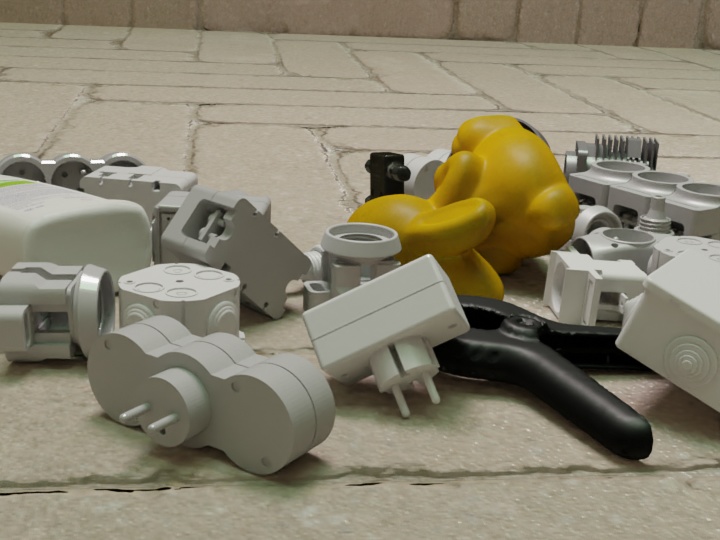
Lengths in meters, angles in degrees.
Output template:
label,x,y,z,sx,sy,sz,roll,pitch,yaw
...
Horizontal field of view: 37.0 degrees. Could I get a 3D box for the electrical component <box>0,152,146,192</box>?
label,x,y,z,sx,sy,sz,roll,pitch,yaw
electrical component,-0.267,-0.082,0.993,0.138,0.052,0.074,-3,8,-19

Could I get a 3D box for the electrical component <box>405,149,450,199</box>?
label,x,y,z,sx,sy,sz,roll,pitch,yaw
electrical component,0.102,-0.089,1.076,0.138,0.052,0.074,-12,23,-40

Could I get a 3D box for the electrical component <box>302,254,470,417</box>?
label,x,y,z,sx,sy,sz,roll,pitch,yaw
electrical component,0.022,0.046,0.616,0.083,0.075,0.047,-25,-23,8

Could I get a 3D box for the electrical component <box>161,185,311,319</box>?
label,x,y,z,sx,sy,sz,roll,pitch,yaw
electrical component,-0.087,-0.013,0.738,0.056,0.050,0.089,18,-18,40

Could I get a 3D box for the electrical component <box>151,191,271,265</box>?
label,x,y,z,sx,sy,sz,roll,pitch,yaw
electrical component,-0.117,-0.025,0.819,0.096,0.061,0.061,4,17,3

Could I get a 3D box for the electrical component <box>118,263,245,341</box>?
label,x,y,z,sx,sy,sz,roll,pitch,yaw
electrical component,-0.111,0.030,0.663,0.080,0.051,0.080,3,18,-1

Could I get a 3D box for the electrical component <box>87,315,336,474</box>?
label,x,y,z,sx,sy,sz,roll,pitch,yaw
electrical component,-0.089,0.066,0.550,0.138,0.052,0.074,14,20,30

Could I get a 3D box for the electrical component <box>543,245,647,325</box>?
label,x,y,z,sx,sy,sz,roll,pitch,yaw
electrical component,0.171,0.014,0.778,0.064,0.042,0.081,5,18,-6

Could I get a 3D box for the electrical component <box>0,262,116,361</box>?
label,x,y,z,sx,sy,sz,roll,pitch,yaw
electrical component,-0.184,0.025,0.659,0.057,0.058,0.078,0,17,0

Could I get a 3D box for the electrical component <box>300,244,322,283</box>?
label,x,y,z,sx,sy,sz,roll,pitch,yaw
electrical component,-0.030,-0.002,0.808,0.061,0.035,0.035,-11,22,-30

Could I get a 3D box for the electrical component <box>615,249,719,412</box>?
label,x,y,z,sx,sy,sz,roll,pitch,yaw
electrical component,0.206,0.037,0.623,0.100,0.048,0.100,34,28,22

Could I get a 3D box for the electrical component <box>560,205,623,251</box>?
label,x,y,z,sx,sy,sz,roll,pitch,yaw
electrical component,0.193,-0.033,0.928,0.066,0.048,0.055,-6,12,-25

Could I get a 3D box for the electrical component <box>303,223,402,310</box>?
label,x,y,z,sx,sy,sz,roll,pitch,yaw
electrical component,0.000,0.000,0.768,0.078,0.057,0.058,-2,18,-15

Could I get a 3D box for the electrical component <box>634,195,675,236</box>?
label,x,y,z,sx,sy,sz,roll,pitch,yaw
electrical component,0.247,-0.032,0.903,0.035,0.061,0.035,3,17,-1

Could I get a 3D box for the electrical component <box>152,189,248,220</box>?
label,x,y,z,sx,sy,sz,roll,pitch,yaw
electrical component,-0.117,-0.036,0.884,0.077,0.044,0.079,-14,24,-42

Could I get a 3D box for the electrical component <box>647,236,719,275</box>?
label,x,y,z,sx,sy,sz,roll,pitch,yaw
electrical component,0.250,0.009,0.791,0.080,0.051,0.080,3,17,-1

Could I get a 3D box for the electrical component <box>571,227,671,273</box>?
label,x,y,z,sx,sy,sz,roll,pitch,yaw
electrical component,0.203,-0.012,0.859,0.077,0.044,0.079,-2,18,-16

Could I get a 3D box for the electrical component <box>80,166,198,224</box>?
label,x,y,z,sx,sy,sz,roll,pitch,yaw
electrical component,-0.190,-0.060,0.939,0.089,0.050,0.055,5,18,8

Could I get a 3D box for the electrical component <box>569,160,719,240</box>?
label,x,y,z,sx,sy,sz,roll,pitch,yaw
electrical component,0.271,-0.054,0.977,0.089,0.061,0.150,-9,21,-34
